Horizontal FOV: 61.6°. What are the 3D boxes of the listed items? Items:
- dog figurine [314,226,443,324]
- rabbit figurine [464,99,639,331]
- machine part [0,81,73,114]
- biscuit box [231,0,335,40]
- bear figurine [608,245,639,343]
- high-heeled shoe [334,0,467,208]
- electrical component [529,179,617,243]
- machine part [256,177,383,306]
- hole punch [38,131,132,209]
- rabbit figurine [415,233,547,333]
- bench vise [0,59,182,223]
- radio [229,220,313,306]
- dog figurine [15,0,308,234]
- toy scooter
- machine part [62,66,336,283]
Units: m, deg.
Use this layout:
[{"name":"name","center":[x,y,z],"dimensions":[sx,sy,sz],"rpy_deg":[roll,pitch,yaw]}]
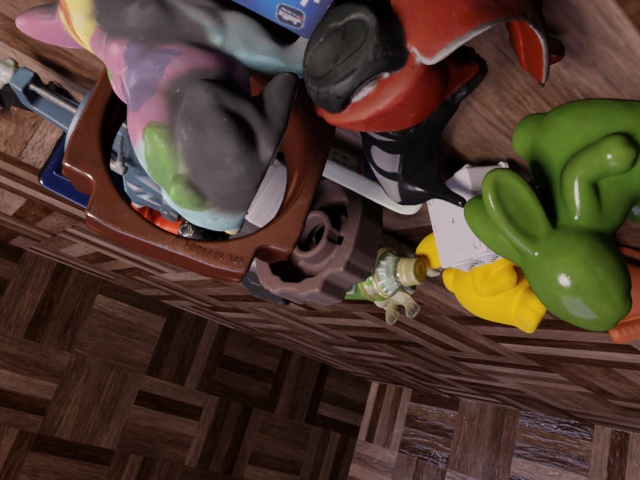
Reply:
[{"name":"dog figurine","center":[0.073,0.030,0.845],"dimensions":[0.190,0.121,0.172],"rpy_deg":[33,158,-3]},{"name":"rabbit figurine","center":[0.199,-0.020,0.415],"dimensions":[0.159,0.170,0.121],"rpy_deg":[14,162,7]},{"name":"machine part","center":[-0.389,-0.188,0.683],"dimensions":[0.139,0.039,0.084],"rpy_deg":[17,157,6]},{"name":"biscuit box","center":[-0.077,-0.199,0.316],"dimensions":[0.202,0.059,0.063],"rpy_deg":[22,162,-16]},{"name":"bear figurine","center":[0.369,0.051,0.563],"dimensions":[0.196,0.120,0.131],"rpy_deg":[0,152,39]},{"name":"high-heeled shoe","center":[0.056,-0.117,0.477],"dimensions":[0.248,0.086,0.145],"rpy_deg":[55,173,-36]},{"name":"electrical component","center":[0.253,-0.017,0.528],"dimensions":[0.119,0.075,0.048],"rpy_deg":[8,166,-13]},{"name":"machine part","center":[-0.001,-0.002,0.672],"dimensions":[0.180,0.179,0.056],"rpy_deg":[-1,158,45]},{"name":"hole punch","center":[-0.300,-0.101,0.727],"dimensions":[0.142,0.115,0.092],"rpy_deg":[31,165,-32]},{"name":"rabbit figurine","center":[0.205,0.007,0.643],"dimensions":[0.163,0.122,0.173],"rpy_deg":[20,151,25]},{"name":"bench vise","center":[-0.249,-0.123,0.614],"dimensions":[0.241,0.129,0.223],"rpy_deg":[29,167,-3]},{"name":"radio","center":[-0.075,0.015,0.846],"dimensions":[0.073,0.131,0.229],"rpy_deg":[16,162,12]},{"name":"dog figurine","center":[-0.123,-0.121,0.376],"dimensions":[0.219,0.191,0.108],"rpy_deg":[23,146,-6]},{"name":"toy scooter","center":[0.087,-0.121,0.338],"dimensions":[0.184,0.075,0.135],"rpy_deg":[-32,149,29]},{"name":"machine part","center":[-0.101,-0.076,0.480],"dimensions":[0.201,0.201,0.087],"rpy_deg":[22,164,-14]}]
